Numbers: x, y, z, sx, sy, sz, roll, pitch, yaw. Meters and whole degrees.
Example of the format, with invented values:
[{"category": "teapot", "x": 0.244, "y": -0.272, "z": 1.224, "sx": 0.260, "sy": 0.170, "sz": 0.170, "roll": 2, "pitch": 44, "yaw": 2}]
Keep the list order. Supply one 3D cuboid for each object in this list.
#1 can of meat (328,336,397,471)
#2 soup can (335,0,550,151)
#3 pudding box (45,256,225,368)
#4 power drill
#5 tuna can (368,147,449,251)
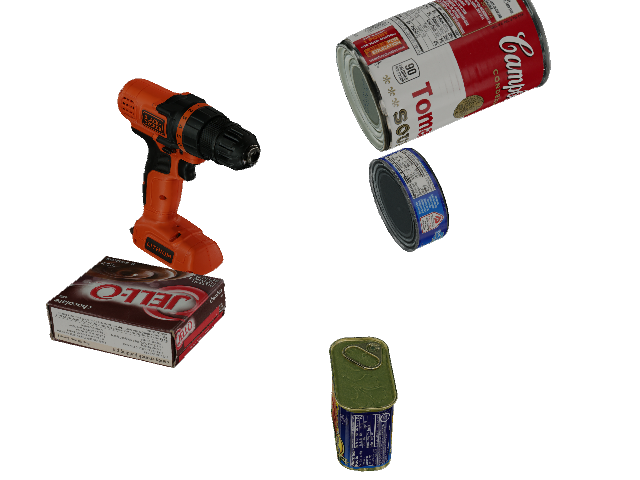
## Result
[{"category": "can of meat", "x": 0.039, "y": 0.156, "z": 1.015, "sx": 0.057, "sy": 0.084, "sz": 0.102, "roll": -3, "pitch": 34, "yaw": -3}, {"category": "soup can", "x": 0.068, "y": -0.100, "z": 0.602, "sx": 0.102, "sy": 0.068, "sz": 0.068, "roll": -23, "pitch": 3, "yaw": -7}, {"category": "pudding box", "x": -0.144, "y": 0.055, "z": 0.843, "sx": 0.114, "sy": 0.039, "sz": 0.090, "roll": 8, "pitch": 25, "yaw": 19}, {"category": "power drill", "x": -0.136, "y": -0.059, "z": 1.099, "sx": 0.185, "sy": 0.188, "sz": 0.057, "roll": 29, "pitch": 38, "yaw": 34}, {"category": "tuna can", "x": 0.076, "y": -0.036, "z": 0.918, "sx": 0.033, "sy": 0.086, "sz": 0.086, "roll": -23, "pitch": 6, "yaw": -14}]
